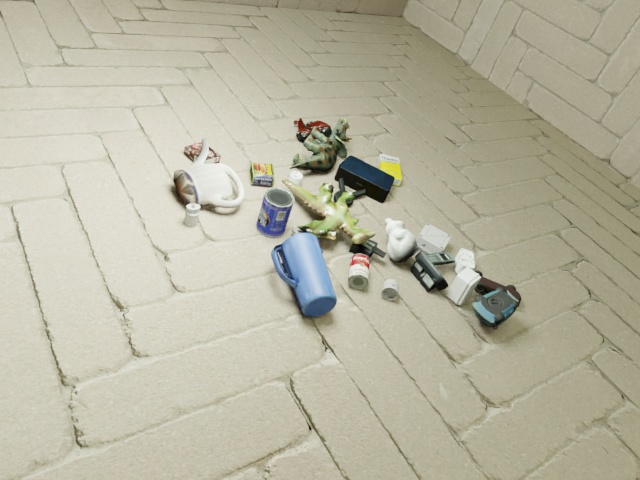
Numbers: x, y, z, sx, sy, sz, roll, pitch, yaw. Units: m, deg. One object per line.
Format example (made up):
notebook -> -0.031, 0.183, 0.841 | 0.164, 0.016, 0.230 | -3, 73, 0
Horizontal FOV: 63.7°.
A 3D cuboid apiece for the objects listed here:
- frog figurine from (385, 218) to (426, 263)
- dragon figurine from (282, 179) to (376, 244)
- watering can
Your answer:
frog figurine -> 0.272, -0.004, 1.812 | 0.124, 0.135, 0.160 | -37, 82, -15
dragon figurine -> 0.005, -0.091, 1.806 | 0.411, 0.247, 0.119 | 20, 124, 12
watering can -> -0.409, -0.227, 1.801 | 0.226, 0.101, 0.353 | -17, 56, -36
